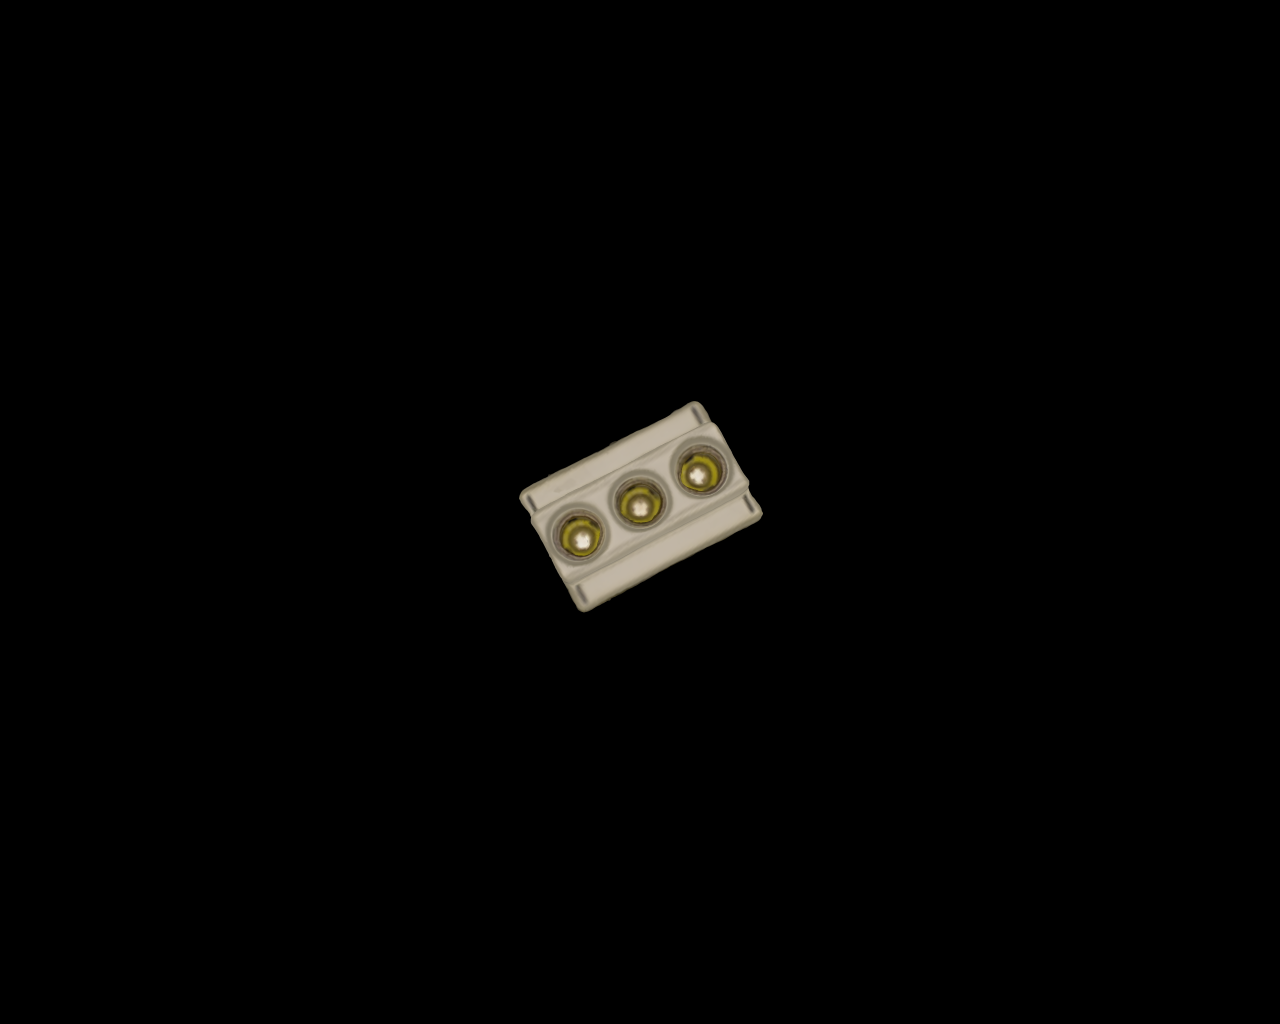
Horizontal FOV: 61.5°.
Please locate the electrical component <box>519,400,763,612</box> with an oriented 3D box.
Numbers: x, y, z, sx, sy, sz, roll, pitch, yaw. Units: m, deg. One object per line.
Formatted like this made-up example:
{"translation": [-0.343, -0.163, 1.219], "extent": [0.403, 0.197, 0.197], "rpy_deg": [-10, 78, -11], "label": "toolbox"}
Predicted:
{"translation": [0.001, -0.003, 0.650], "extent": [0.121, 0.078, 0.063], "rpy_deg": [-28, -7, -4], "label": "electrical component"}
